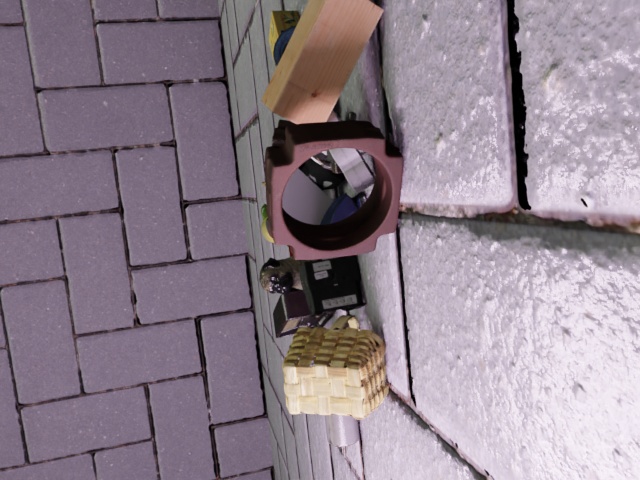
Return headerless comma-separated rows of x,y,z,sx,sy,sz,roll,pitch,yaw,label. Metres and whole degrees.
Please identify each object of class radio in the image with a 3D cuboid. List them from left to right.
-0.044,0.186,1.371,0.229,0.131,0.073,119,141,-67,radio

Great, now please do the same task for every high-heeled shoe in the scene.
0.011,-0.127,1.184,0.145,0.086,0.248,34,173,19,high-heeled shoe

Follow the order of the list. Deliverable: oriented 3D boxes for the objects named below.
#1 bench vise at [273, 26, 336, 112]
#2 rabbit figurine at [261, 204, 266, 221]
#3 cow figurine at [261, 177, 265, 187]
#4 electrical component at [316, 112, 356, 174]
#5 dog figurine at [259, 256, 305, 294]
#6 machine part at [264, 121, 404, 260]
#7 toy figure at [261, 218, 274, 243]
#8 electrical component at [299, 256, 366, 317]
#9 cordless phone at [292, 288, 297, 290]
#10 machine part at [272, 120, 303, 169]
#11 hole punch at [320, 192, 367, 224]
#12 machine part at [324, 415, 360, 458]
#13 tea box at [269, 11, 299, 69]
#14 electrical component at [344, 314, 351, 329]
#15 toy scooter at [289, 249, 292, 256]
-0.018,-0.323,1.024,0.240,0.129,0.223,130,129,-78,bench vise
-0.089,-0.045,1.480,0.159,0.121,0.170,-125,15,-70,rabbit figurine
-0.130,-0.119,1.665,0.127,0.085,0.195,91,168,-55,cow figurine
0.032,-0.172,0.960,0.045,0.078,0.102,20,124,47,electrical component
-0.044,0.082,1.189,0.172,0.191,0.121,101,158,-57,dog figurine
0.018,-0.076,0.823,0.087,0.201,0.200,-111,18,-57,machine part
-0.069,-0.048,1.311,0.180,0.089,0.082,-23,56,46,toy figure
0.022,0.080,1.076,0.058,0.115,0.134,134,127,-68,electrical component
-0.062,0.144,1.582,0.184,0.089,0.147,81,172,-50,cordless phone
-0.072,-0.195,1.271,0.179,0.056,0.179,7,-90,-80,machine part
0.039,-0.028,1.014,0.142,0.092,0.115,150,115,-79,hole punch
0.045,0.372,1.221,0.079,0.079,0.243,-169,72,-76,machine part
-0.073,-0.451,1.283,0.098,0.068,0.170,109,150,-60,tea box
0.044,0.199,1.139,0.094,0.021,0.063,-36,-50,-54,electrical component
-0.039,0.065,1.399,0.135,0.075,0.183,-109,15,-50,toy scooter
